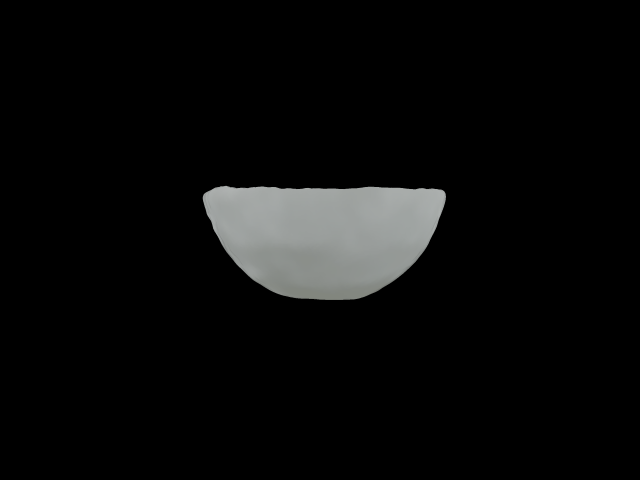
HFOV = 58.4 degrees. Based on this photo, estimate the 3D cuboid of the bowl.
[{"bbox_3d":[0.004,0.001,0.400,0.167,0.075,0.167,0,3,0],"label":"bowl"}]
